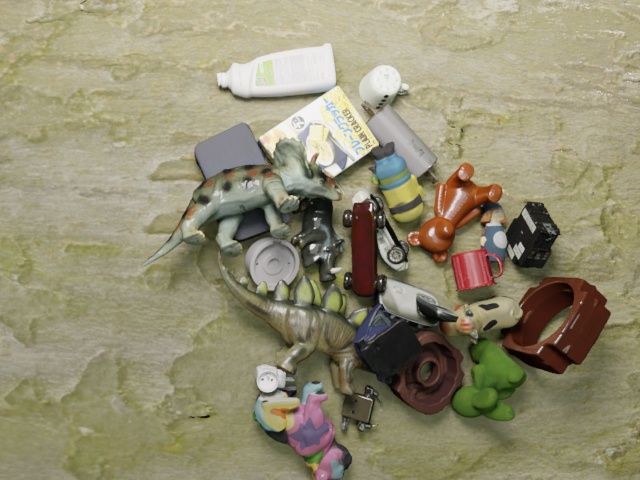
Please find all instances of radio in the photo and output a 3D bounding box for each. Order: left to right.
[{"bbox_3d":[-0.165,-0.114,1.128,0.131,0.073,0.229,-25,90,-11],"label":"radio"}]

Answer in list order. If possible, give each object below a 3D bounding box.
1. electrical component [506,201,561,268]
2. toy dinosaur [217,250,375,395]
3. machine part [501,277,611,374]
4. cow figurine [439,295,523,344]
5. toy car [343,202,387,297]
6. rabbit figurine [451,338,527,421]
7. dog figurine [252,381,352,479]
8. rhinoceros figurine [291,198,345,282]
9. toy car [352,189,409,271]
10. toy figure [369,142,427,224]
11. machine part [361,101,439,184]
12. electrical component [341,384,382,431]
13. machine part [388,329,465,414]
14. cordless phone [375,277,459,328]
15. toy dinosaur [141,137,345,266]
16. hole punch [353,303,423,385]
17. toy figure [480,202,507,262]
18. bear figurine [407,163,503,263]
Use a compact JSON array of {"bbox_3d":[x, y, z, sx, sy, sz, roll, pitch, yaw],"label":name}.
[{"bbox_3d":[0.474,-0.003,1.212,0.058,0.134,0.115,7,42,-8],"label":"electrical component"},{"bbox_3d":[-0.024,0.179,1.103,0.471,0.105,0.198,28,77,-23],"label":"toy dinosaur"},{"bbox_3d":[0.510,0.183,1.170,0.087,0.201,0.201,38,80,-10],"label":"machine part"},{"bbox_3d":[0.352,0.173,1.177,0.195,0.127,0.085,-10,85,-16],"label":"cow figurine"},{"bbox_3d":[0.095,0.021,1.130,0.089,0.053,0.202,1,99,21],"label":"toy car"},{"bbox_3d":[0.368,0.329,1.172,0.121,0.159,0.170,41,95,-16],"label":"rabbit figurine"},{"bbox_3d":[-0.034,0.413,1.099,0.192,0.108,0.219,-6,90,-12],"label":"dog figurine"},{"bbox_3d":[-0.002,-0.003,1.155,0.112,0.073,0.190,-3,85,-21],"label":"rhinoceros figurine"},{"bbox_3d":[0.136,-0.020,1.174,0.056,0.073,0.201,-29,92,20],"label":"toy car"},{"bbox_3d":[0.164,-0.118,1.166,0.089,0.082,0.180,-53,126,-40],"label":"toy figure"},{"bbox_3d":[0.179,-0.217,1.197,0.079,0.079,0.243,-44,94,-11],"label":"machine part"},{"bbox_3d":[0.090,0.363,1.158,0.078,0.045,0.102,5,82,18],"label":"electrical component"},{"bbox_3d":[0.229,0.284,1.168,0.179,0.056,0.179,0,91,-23],"label":"machine part"},{"bbox_3d":[0.197,0.140,1.122,0.146,0.184,0.088,20,87,-9],"label":"cordless phone"},{"bbox_3d":[-0.155,-0.081,1.030,0.405,0.131,0.192,-14,50,0],"label":"toy dinosaur"},{"bbox_3d":[0.128,0.206,1.091,0.116,0.092,0.142,-37,124,-7],"label":"hole punch"},{"bbox_3d":[0.402,-0.026,1.240,0.064,0.058,0.154,7,81,-49],"label":"toy figure"},{"bbox_3d":[0.290,-0.054,1.185,0.120,0.132,0.196,37,74,-6],"label":"bear figurine"}]
